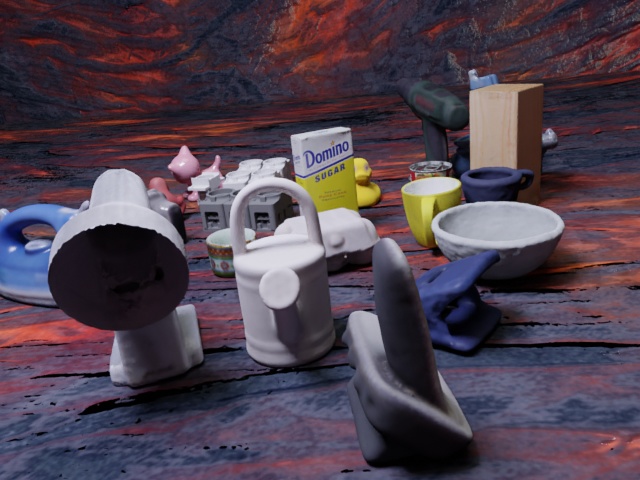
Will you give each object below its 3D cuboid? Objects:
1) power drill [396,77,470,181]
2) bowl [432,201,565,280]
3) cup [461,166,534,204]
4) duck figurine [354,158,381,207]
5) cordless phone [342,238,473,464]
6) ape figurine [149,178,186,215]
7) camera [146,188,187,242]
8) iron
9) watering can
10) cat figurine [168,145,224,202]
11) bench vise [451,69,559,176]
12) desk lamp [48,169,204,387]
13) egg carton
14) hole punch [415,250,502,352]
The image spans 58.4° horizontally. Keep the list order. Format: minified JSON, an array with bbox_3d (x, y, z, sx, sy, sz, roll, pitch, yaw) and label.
[{"bbox_3d":[0.223,-0.221,1.174,0.076,0.208,0.229,-14,22,-19],"label":"power drill"},{"bbox_3d":[0.232,0.008,0.759,0.167,0.075,0.167,-5,21,2],"label":"bowl"},{"bbox_3d":[0.280,-0.062,0.900,0.118,0.095,0.091,-10,21,-11],"label":"cup"},{"bbox_3d":[0.077,-0.118,1.118,0.077,0.086,0.104,-7,21,-2],"label":"duck figurine"},{"bbox_3d":[0.064,0.074,0.477,0.094,0.185,0.147,-9,21,-7],"label":"cordless phone"},{"bbox_3d":[-0.305,-0.077,1.111,0.077,0.092,0.076,-4,21,6],"label":"ape figurine"},{"bbox_3d":[-0.322,-0.025,0.967,0.142,0.101,0.137,3,23,23],"label":"camera"},{"bbox_3d":[-0.415,0.009,0.848,0.257,0.141,0.119,2,22,20],"label":"iron"},{"bbox_3d":[-0.039,0.031,0.607,0.101,0.194,0.172,-15,23,-22],"label":"watering can"},{"bbox_3d":[-0.271,-0.150,1.256,0.128,0.118,0.067,-17,23,-26],"label":"cat figurine"},{"bbox_3d":[0.362,-0.228,1.135,0.206,0.220,0.122,2,22,21],"label":"bench vise"},{"bbox_3d":[-0.193,0.043,0.593,0.118,0.214,0.202,-11,21,-12],"label":"desk lamp"},{"bbox_3d":[0.008,0.003,0.843,0.150,0.069,0.107,-12,22,-16],"label":"egg carton"},{"bbox_3d":[0.138,0.059,0.629,0.100,0.091,0.109,10,26,36],"label":"hole punch"}]
